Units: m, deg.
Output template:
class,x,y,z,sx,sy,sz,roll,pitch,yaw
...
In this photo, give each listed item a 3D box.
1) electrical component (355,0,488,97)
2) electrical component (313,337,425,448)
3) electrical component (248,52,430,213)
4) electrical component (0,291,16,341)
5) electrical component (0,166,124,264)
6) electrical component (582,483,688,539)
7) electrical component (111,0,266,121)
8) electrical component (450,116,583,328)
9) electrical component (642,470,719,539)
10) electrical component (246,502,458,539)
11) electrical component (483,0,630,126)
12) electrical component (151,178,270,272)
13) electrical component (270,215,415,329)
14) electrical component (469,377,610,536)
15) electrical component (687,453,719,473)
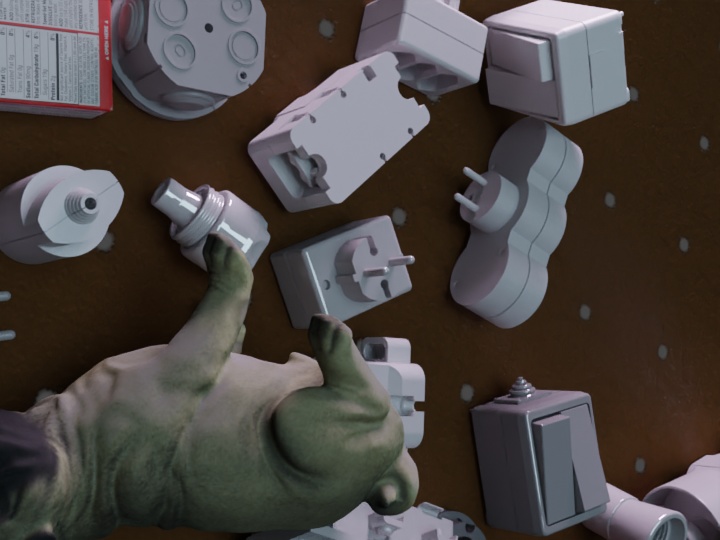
class,x,y,z,sx,sy,sz,roll,pitch,yaw
electrical component,0.042,-0.159,0.675,0.066,0.047,0.076,20,75,-33
electrical component,-0.002,0.077,0.619,0.057,0.058,0.078,7,83,-37
electrical component,-0.014,-0.079,0.623,0.089,0.056,0.050,-44,111,-29
electrical component,-0.196,0.025,0.493,0.076,0.047,0.083,-6,89,-38
electrical component,-0.143,-0.027,0.513,0.043,0.081,0.043,3,84,-35
electrical component,0.184,0.173,0.736,0.044,0.065,0.044,-12,111,-34
electrical component,-0.092,-0.123,0.575,0.080,0.051,0.080,3,84,-35
electrical component,0.090,-0.039,0.696,0.074,0.052,0.138,30,70,-30
electrical component,0.246,0.192,0.759,0.064,0.099,0.099,-7,90,-29
electrical component,-0.003,0.157,0.606,0.121,0.079,0.063,27,50,-31
electrical component,0.120,-0.137,0.703,0.061,0.096,0.061,-22,118,-22
electrical component,-0.083,-0.025,0.578,0.062,0.043,0.043,37,67,-26
electrical component,0.000,0.000,0.614,0.066,0.077,0.047,-23,100,-34
electrical component,0.117,0.117,0.696,0.062,0.061,0.096,-10,92,-35
electrical component,0.300,0.217,0.816,0.089,0.062,0.150,-19,97,-35
